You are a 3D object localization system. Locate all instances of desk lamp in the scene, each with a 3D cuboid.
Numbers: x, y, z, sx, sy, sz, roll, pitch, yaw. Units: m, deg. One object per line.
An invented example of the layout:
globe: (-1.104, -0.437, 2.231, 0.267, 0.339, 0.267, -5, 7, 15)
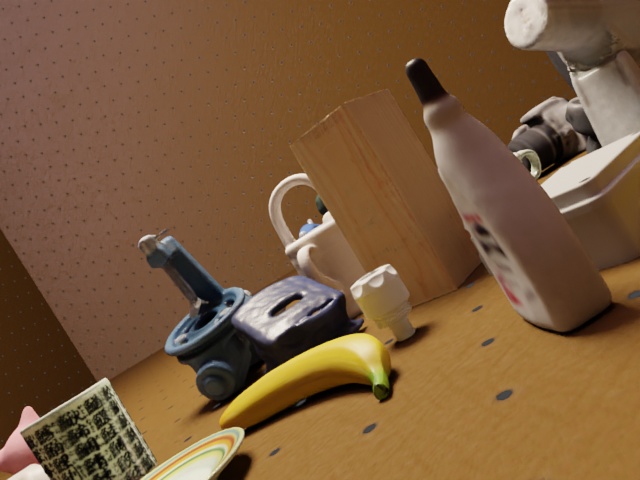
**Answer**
desk lamp: (0.294, -0.181, 0.604, 0.204, 0.213, 0.117, -32, 2, -33)

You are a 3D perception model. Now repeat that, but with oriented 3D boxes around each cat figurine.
cat figurine: (-0.304, 0.241, 0.654, 0.127, 0.118, 0.067, -31, 2, 17)

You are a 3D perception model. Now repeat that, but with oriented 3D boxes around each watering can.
watering can: (0.005, 0.004, 0.756, 0.101, 0.194, 0.173, -31, 1, 0)

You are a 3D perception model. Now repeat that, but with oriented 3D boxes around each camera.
camera: (0.361, -0.165, 0.955, 0.137, 0.101, 0.143, -32, 1, -15)

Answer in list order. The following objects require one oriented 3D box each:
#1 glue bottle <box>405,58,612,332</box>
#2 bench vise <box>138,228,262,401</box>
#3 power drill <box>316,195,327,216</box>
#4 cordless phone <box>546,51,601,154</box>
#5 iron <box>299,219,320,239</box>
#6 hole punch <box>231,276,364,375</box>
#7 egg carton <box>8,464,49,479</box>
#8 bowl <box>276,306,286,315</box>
glue bottle: (0.098, -0.030, 0.335, 0.037, 0.173, 0.078, -32, 2, -4)
bench vise: (-0.156, 0.087, 0.757, 0.121, 0.220, 0.207, -32, 1, -4)
power drill: (0.106, -0.073, 0.998, 0.229, 0.208, 0.076, -30, 2, 35)
cordless phone: (0.363, -0.211, 0.769, 0.094, 0.185, 0.148, -31, 2, 29)
iron: (0.004, 0.029, 1.026, 0.118, 0.141, 0.258, -31, 1, 7)
hole punch: (-0.026, 0.087, 0.619, 0.109, 0.091, 0.101, -32, 2, -28)
egg carton: (-0.293, 0.266, 0.506, 0.150, 0.069, 0.107, -32, 1, -5)
bowl: (-0.118, 0.145, 0.934, 0.167, 0.075, 0.167, -31, 1, 1)
